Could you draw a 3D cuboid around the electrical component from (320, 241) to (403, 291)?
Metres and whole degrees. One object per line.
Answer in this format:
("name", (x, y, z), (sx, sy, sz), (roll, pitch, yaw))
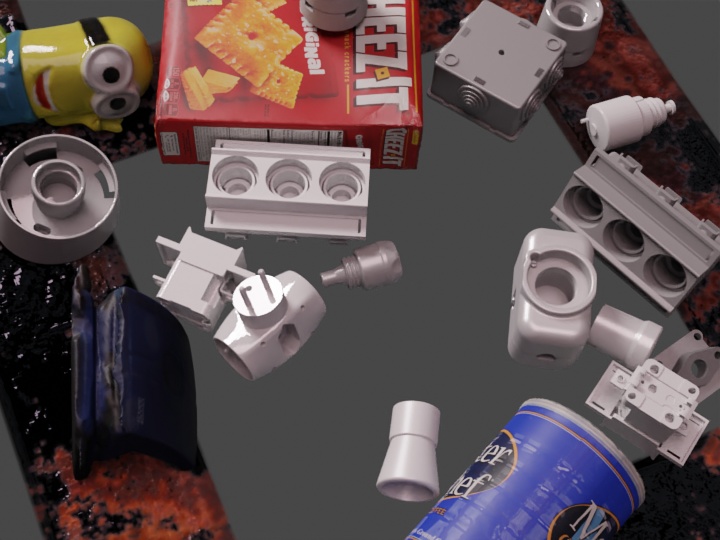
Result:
("electrical component", (0.000, 0.000, 0.830), (0.061, 0.035, 0.035), (-16, 65, -7))

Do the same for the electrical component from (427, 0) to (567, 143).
("electrical component", (0.117, -0.170, 0.912), (0.100, 0.048, 0.099), (31, 67, 13))

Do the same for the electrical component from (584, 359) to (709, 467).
("electrical component", (0.209, 0.099, 0.772), (0.081, 0.063, 0.042), (33, 68, 13))

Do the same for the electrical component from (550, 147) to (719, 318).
("electrical component", (0.219, -0.033, 0.837), (0.121, 0.078, 0.063), (43, 48, 18))

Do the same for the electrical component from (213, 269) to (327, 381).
("electrical component", (-0.070, 0.030, 0.788), (0.043, 0.079, 0.077), (34, 66, 32))

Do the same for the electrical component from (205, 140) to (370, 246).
("electrical component", (-0.055, -0.057, 0.840), (0.121, 0.063, 0.078), (3, 63, 0))

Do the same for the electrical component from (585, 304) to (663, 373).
("electrical component", (0.198, 0.051, 0.809), (0.046, 0.040, 0.040), (27, 66, 16))

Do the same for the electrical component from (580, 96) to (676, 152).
("electrical component", (0.226, -0.126, 0.898), (0.078, 0.040, 0.040), (-17, 65, -11))

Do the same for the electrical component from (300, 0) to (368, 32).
("electrical component", (-0.020, -0.227, 0.857), (0.055, 0.047, 0.055), (2, 61, -3))

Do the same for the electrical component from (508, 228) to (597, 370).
("electrical component", (0.145, 0.020, 0.812), (0.054, 0.059, 0.095), (8, 63, 2))

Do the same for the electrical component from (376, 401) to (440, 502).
("electrical component", (0.037, 0.127, 0.765), (0.044, 0.044, 0.065), (8, 59, 2))

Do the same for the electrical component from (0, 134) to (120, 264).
("electrical component", (-0.239, -0.056, 0.847), (0.099, 0.064, 0.099), (6, 67, -14))

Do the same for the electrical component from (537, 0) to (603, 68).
("electrical component", (0.182, -0.212, 0.936), (0.055, 0.047, 0.055), (1, 63, -2))

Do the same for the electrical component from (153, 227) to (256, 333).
("electrical component", (-0.121, 0.010, 0.818), (0.081, 0.042, 0.063), (21, 68, 9))
